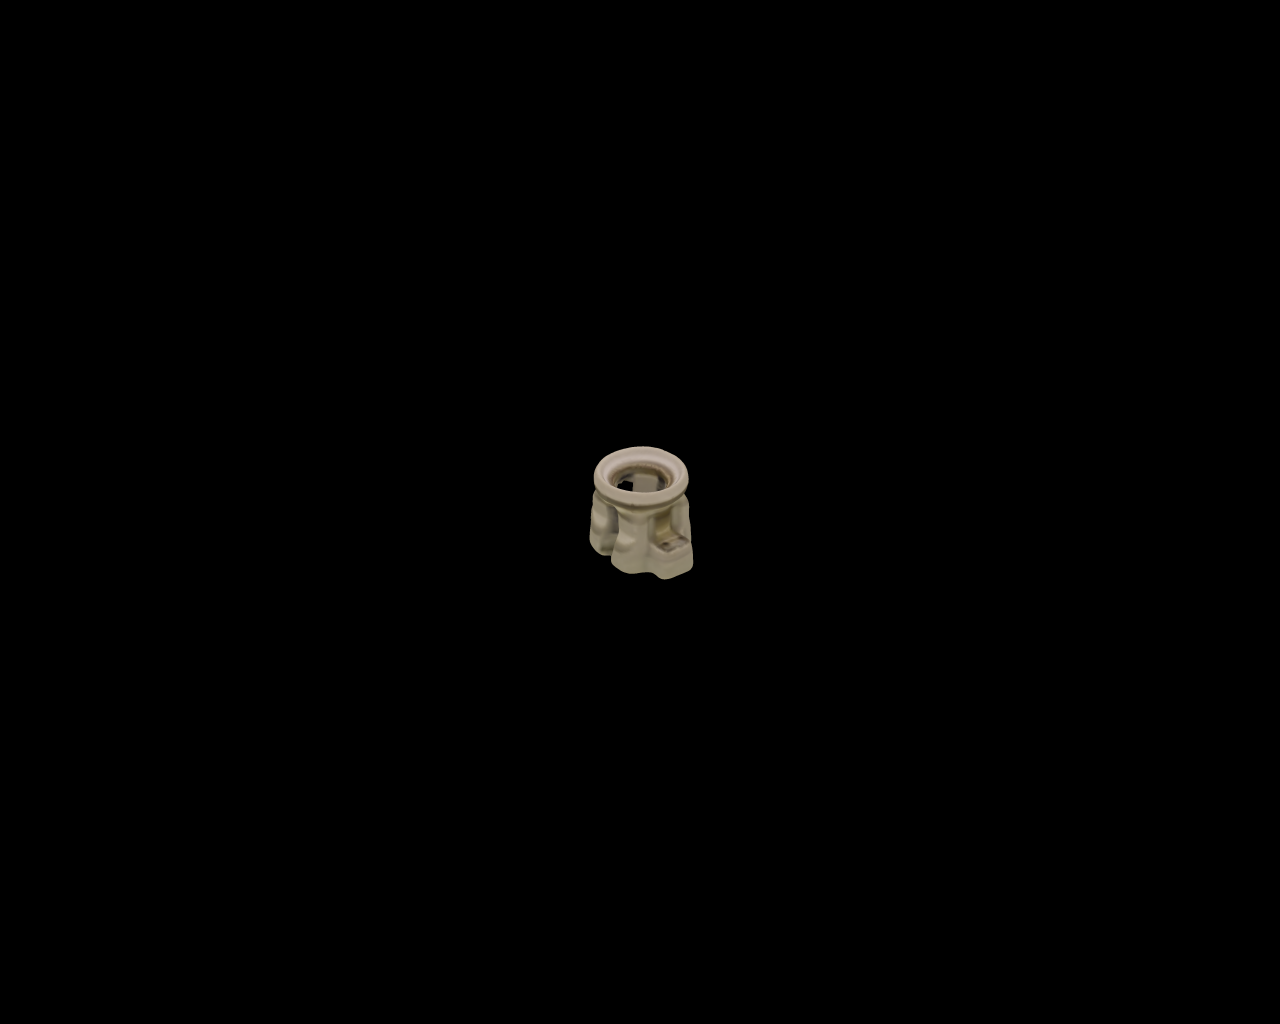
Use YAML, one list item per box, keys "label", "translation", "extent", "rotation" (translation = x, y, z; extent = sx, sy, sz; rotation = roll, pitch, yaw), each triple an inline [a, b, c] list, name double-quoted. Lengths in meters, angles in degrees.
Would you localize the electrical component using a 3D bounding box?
- label: "electrical component"
  translation: [0.001, -0.003, 0.650]
  extent: [0.058, 0.056, 0.078]
  rotation: [-22, 40, -30]
